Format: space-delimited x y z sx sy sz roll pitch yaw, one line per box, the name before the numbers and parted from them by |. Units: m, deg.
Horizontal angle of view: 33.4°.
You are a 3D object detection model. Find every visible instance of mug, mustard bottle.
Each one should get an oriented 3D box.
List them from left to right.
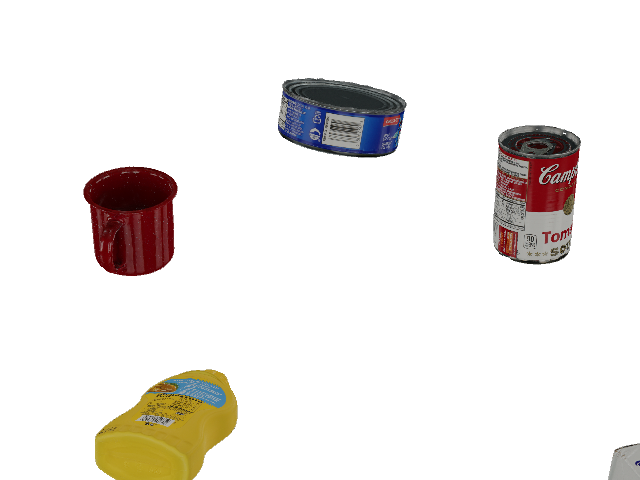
mug | -0.193 -0.011 1.074 0.093 0.081 0.117 8 33 8
mustard bottle | -0.134 0.172 1.039 0.096 0.058 0.191 6 18 16

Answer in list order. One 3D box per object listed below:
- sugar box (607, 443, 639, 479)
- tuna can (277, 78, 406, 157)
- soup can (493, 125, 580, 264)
sugar box | 0.195 0.182 0.500 0.048 0.093 0.176 -9 29 -21
tuna can | 0.014 -0.085 0.732 0.086 0.034 0.086 8 20 -3
soup can | 0.184 -0.039 0.914 0.068 0.102 0.068 -1 27 0
